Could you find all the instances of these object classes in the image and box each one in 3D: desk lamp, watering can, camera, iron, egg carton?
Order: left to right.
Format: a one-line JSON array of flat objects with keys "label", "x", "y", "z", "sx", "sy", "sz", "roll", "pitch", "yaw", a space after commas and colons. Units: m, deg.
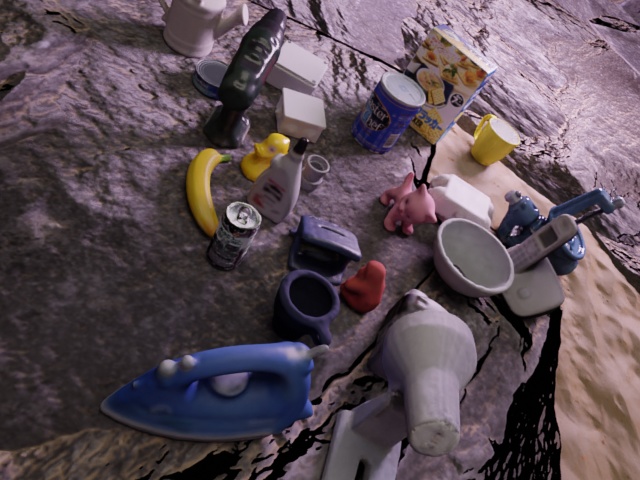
[{"label": "watering can", "x": -0.226, "y": -0.462, "z": 1.113, "sx": 0.173, "sy": 0.194, "sz": 0.101, "roll": 4, "pitch": 52, "yaw": -28}, {"label": "iron", "x": -0.118, "y": 0.166, "z": 0.686, "sx": 0.259, "sy": 0.141, "sz": 0.118, "roll": 2, "pitch": 53, "yaw": -29}, {"label": "desk lamp", "x": 0.108, "y": 0.218, "z": 0.723, "sx": 0.118, "sy": 0.213, "sz": 0.203, "roll": 27, "pitch": 45, "yaw": -7}, {"label": "camera", "x": 0.166, "y": 0.159, "z": 0.888, "sx": 0.137, "sy": 0.100, "sz": 0.143, "roll": 34, "pitch": 44, "yaw": -1}, {"label": "egg carton", "x": 0.283, "y": -0.067, "z": 1.169, "sx": 0.150, "sy": 0.069, "sz": 0.107, "roll": 32, "pitch": 44, "yaw": -3}]

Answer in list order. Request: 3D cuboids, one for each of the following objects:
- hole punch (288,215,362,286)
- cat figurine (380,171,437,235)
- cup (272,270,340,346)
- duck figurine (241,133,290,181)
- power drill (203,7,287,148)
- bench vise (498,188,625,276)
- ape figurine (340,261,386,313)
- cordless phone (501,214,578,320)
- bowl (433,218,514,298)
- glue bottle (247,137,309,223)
[{"label": "hole punch", "x": 0.009, "y": 0.003, "z": 0.933, "sx": 0.109, "sy": 0.091, "sz": 0.101, "roll": 21, "pitch": 46, "yaw": -13}, {"label": "cat figurine", "x": 0.172, "y": -0.071, "z": 1.073, "sx": 0.067, "sy": 0.117, "sz": 0.127, "roll": 12, "pitch": 49, "yaw": -21}, {"label": "cup", "x": -0.025, "y": 0.115, "z": 0.817, "sx": 0.092, "sy": 0.095, "sz": 0.117, "roll": -5, "pitch": 57, "yaw": -34}, {"label": "duck figurine", "x": -0.081, "y": -0.151, "z": 1.014, "sx": 0.105, "sy": 0.086, "sz": 0.077, "roll": -7, "pitch": 58, "yaw": -34}, {"label": "power drill", "x": -0.131, "y": -0.273, "z": 1.000, "sx": 0.076, "sy": 0.208, "sz": 0.229, "roll": 24, "pitch": 45, "yaw": -10}, {"label": "bench vise", "x": 0.480, "y": -0.039, "z": 1.155, "sx": 0.208, "sy": 0.219, "sz": 0.121, "roll": 24, "pitch": 45, "yaw": -11}, {"label": "ape figurine", "x": 0.077, "y": 0.068, "z": 0.919, "sx": 0.078, "sy": 0.092, "sz": 0.076, "roll": 5, "pitch": 52, "yaw": -27}, {"label": "cordless phone", "x": 0.417, "y": 0.050, "z": 1.067, "sx": 0.094, "sy": 0.185, "sz": 0.147, "roll": 3, "pitch": 53, "yaw": -29}, {"label": "bowl", "x": 0.271, "y": 0.045, "z": 1.064, "sx": 0.168, "sy": 0.074, "sz": 0.167, "roll": 16, "pitch": 47, "yaw": -18}, {"label": "glue bottle", "x": -0.058, "y": -0.103, "z": 0.925, "sx": 0.078, "sy": 0.173, "sz": 0.037, "roll": 33, "pitch": 44, "yaw": -1}]
